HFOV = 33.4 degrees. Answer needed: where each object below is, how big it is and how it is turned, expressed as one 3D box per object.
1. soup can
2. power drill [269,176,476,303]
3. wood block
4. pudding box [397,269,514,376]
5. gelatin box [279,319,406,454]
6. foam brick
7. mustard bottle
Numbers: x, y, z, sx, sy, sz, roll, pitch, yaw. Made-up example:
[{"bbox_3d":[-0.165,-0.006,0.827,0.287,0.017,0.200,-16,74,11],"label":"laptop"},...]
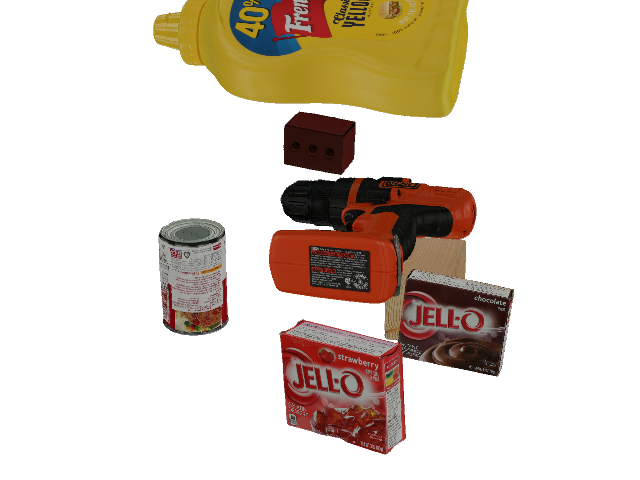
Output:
[{"bbox_3d":[-0.130,0.036,1.090,0.068,0.102,0.068,0,23,0],"label":"soup can"},{"bbox_3d":[0.026,-0.010,0.914,0.185,0.057,0.187,3,21,21],"label":"power drill"},{"bbox_3d":[0.162,0.072,1.623,0.091,0.090,0.206,5,21,14],"label":"wood block"},{"bbox_3d":[0.141,0.085,1.122,0.113,0.090,0.039,10,21,12],"label":"pudding box"},{"bbox_3d":[0.015,0.101,0.742,0.089,0.073,0.030,11,23,35],"label":"gelatin box"},{"bbox_3d":[-0.001,-0.119,1.300,0.078,0.053,0.051,12,31,17],"label":"foam brick"},{"bbox_3d":[-0.009,-0.122,0.651,0.192,0.096,0.058,6,-41,12],"label":"mustard bottle"}]
